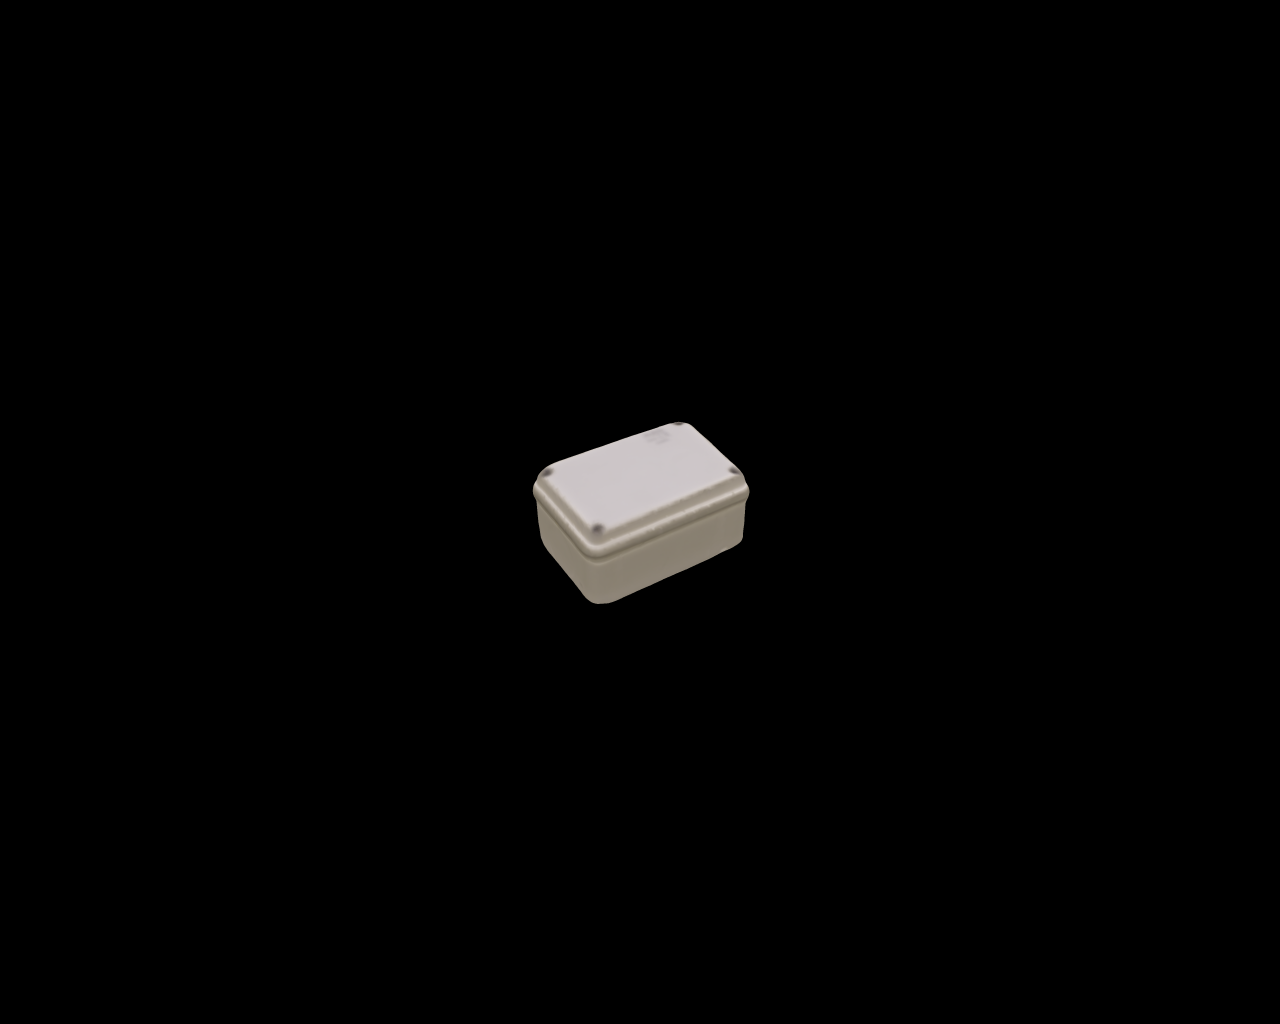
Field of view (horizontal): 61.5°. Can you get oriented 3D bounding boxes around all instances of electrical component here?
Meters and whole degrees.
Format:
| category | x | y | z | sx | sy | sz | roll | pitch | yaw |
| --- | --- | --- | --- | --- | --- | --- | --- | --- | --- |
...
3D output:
| category | x | y | z | sx | sy | sz | roll | pitch | yaw |
| --- | --- | --- | --- | --- | --- | --- | --- | --- | --- |
| electrical component | 0.001 | -0.003 | 0.650 | 0.113 | 0.057 | 0.078 | -22 | 45 | -23 |
